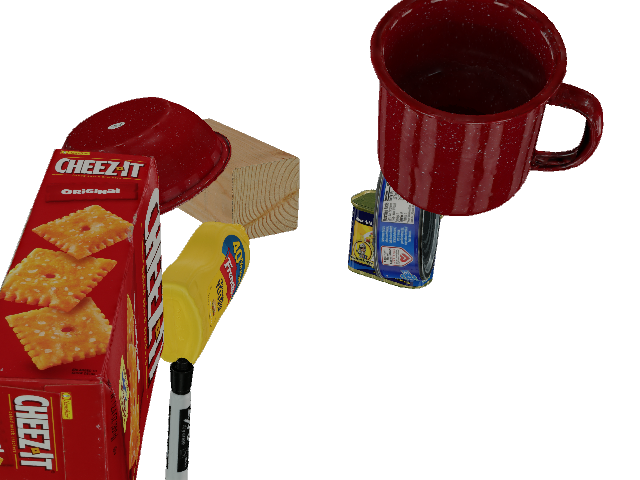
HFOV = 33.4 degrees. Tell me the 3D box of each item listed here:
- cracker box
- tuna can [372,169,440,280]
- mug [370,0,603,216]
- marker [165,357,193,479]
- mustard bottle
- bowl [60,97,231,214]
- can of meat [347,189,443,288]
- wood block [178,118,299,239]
[{"bbox_3d":[-0.134,0.070,0.610,0.072,0.164,0.213,3,34,-2],"label":"cracker box"},{"bbox_3d":[0.061,-0.015,0.734,0.034,0.086,0.086,5,1,14],"label":"tuna can"},{"bbox_3d":[0.082,-0.064,0.534,0.117,0.093,0.081,12,-35,10],"label":"mug"},{"bbox_3d":[-0.116,0.149,0.876,0.020,0.121,0.020,5,27,-3],"label":"marker"},{"bbox_3d":[-0.115,0.036,1.088,0.058,0.096,0.191,6,31,13],"label":"mustard bottle"},{"bbox_3d":[-0.158,-0.073,0.884,0.162,0.055,0.162,-14,30,8],"label":"bowl"},{"bbox_3d":[0.081,-0.001,1.183,0.102,0.084,0.057,18,26,28],"label":"can of meat"},{"bbox_3d":[-0.119,-0.077,1.284,0.090,0.090,0.206,-12,25,-33],"label":"wood block"}]
